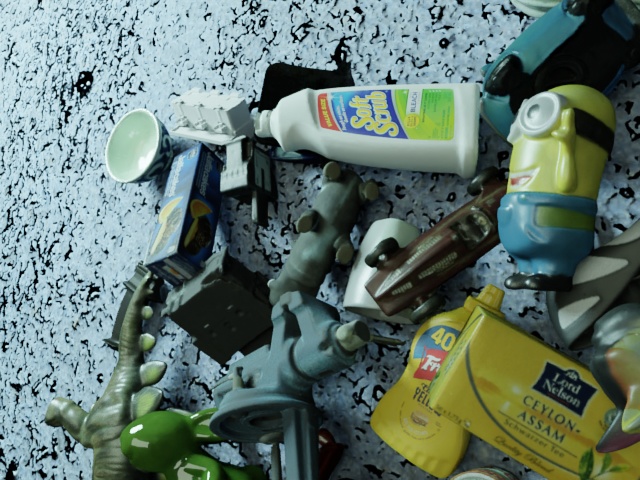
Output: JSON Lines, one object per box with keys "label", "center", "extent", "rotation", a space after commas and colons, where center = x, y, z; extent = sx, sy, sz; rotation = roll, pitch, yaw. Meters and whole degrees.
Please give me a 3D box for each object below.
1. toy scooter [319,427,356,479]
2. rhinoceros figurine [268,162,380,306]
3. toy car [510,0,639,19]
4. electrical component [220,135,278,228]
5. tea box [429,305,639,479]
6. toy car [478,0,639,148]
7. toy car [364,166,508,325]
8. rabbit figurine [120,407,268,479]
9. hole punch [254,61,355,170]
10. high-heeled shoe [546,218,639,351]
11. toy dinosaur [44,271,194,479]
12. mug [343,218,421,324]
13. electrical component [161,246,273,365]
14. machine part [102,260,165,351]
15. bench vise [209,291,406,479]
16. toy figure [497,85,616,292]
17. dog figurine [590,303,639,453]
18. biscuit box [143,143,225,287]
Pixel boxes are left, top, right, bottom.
{"label": "toy scooter", "center": [0.020, 0.285, 0.575], "extent": [0.184, 0.075, 0.135], "rotation": [13, 85, 38]}
{"label": "rhinoceros figurine", "center": [-0.001, -0.002, 0.631], "extent": [0.073, 0.112, 0.190], "rotation": [27, 79, -9]}
{"label": "toy car", "center": [0.272, -0.248, 0.535], "extent": [0.202, 0.073, 0.056], "rotation": [26, 93, 33]}
{"label": "electrical component", "center": [-0.094, -0.073, 0.724], "extent": [0.048, 0.074, 0.119], "rotation": [-11, 77, 28]}
{"label": "tea box", "center": [0.192, 0.142, 0.468], "extent": [0.170, 0.068, 0.098], "rotation": [28, 96, 10]}
{"label": "toy car", "center": [0.225, -0.171, 0.528], "extent": [0.161, 0.109, 0.103], "rotation": [-51, 20, 19]}
{"label": "toy car", "center": [0.136, 0.002, 0.533], "extent": [0.202, 0.053, 0.089], "rotation": [-32, 74, -12]}
{"label": "rabbit figurine", "center": [-0.149, 0.263, 0.628], "extent": [0.159, 0.121, 0.170], "rotation": [-41, 88, -26]}
{"label": "hole punch", "center": [-0.017, -0.156, 0.698], "extent": [0.116, 0.092, 0.142], "rotation": [11, 82, 5]}
{"label": "high-heeled shoe", "center": [0.309, 0.019, 0.436], "extent": [0.249, 0.086, 0.145], "rotation": [-13, 53, 47]}
{"label": "toy dinosaur", "center": [-0.270, 0.264, 0.744], "extent": [0.199, 0.105, 0.471], "rotation": [-3, 87, 23]}
{"label": "mug", "center": [0.072, 0.034, 0.603], "extent": [0.109, 0.081, 0.107], "rotation": [-15, 57, 67]}
{"label": "electrical component", "center": [-0.109, 0.089, 0.667], "extent": [0.115, 0.134, 0.058], "rotation": [-39, 23, 21]}
{"label": "machine part", "center": [-0.282, 0.106, 0.818], "extent": [0.084, 0.039, 0.138], "rotation": [26, 93, 37]}
{"label": "bench vise", "center": [-0.027, 0.183, 0.545], "extent": [0.224, 0.128, 0.241], "rotation": [-25, 49, 24]}
{"label": "toy figure", "center": [0.205, -0.044, 0.471], "extent": [0.082, 0.089, 0.180], "rotation": [4, 91, 56]}
{"label": "dog figurine", "center": [0.307, 0.106, 0.372], "extent": [0.219, 0.108, 0.192], "rotation": [-29, 60, -4]}
{"label": "biscuit box", "center": [-0.178, -0.039, 0.735], "extent": [0.059, 0.062, 0.203], "rotation": [-21, 47, 25]}
